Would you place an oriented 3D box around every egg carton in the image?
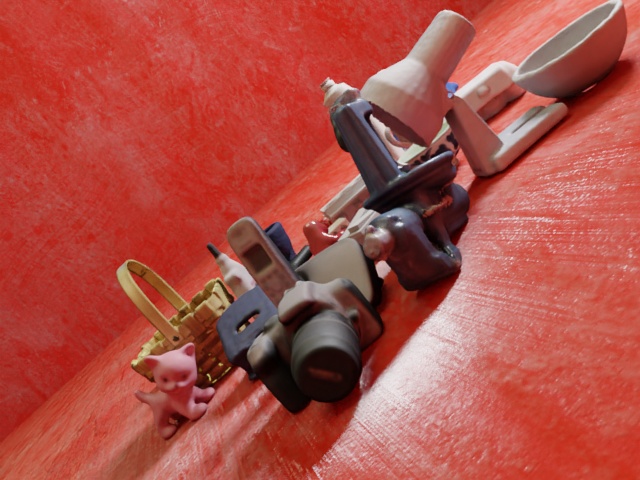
[{"bbox_3d":[0.308,-0.269,1.070,0.150,0.069,0.107,-37,12,19],"label":"egg carton"}]

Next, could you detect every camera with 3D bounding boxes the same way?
[{"bbox_3d":[-0.013,0.111,0.591,0.143,0.101,0.137,-39,11,9],"label":"camera"}]

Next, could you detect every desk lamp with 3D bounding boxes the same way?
[{"bbox_3d":[0.185,-0.188,0.788,0.203,0.214,0.118,-41,11,2],"label":"desk lamp"}]

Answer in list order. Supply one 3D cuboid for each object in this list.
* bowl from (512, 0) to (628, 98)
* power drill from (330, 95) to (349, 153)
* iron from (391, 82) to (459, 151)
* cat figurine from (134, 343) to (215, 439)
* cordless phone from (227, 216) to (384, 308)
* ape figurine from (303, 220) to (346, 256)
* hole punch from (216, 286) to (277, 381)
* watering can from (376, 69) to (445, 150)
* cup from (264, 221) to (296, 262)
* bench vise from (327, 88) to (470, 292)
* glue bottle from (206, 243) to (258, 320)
[{"bbox_3d":[0.361,-0.253,0.805,0.167,0.075,0.167,-39,11,10],"label":"bowl"},{"bbox_3d":[0.093,-0.178,1.078,0.075,0.208,0.229,-38,11,16],"label":"power drill"},{"bbox_3d":[0.221,-0.319,1.371,0.259,0.141,0.118,-48,13,-33],"label":"iron"},{"bbox_3d":[-0.222,0.216,0.854,0.127,0.118,0.067,-37,12,20],"label":"cat figurine"},{"bbox_3d":[-0.022,0.032,0.709,0.147,0.185,0.094,-36,12,26],"label":"cordless phone"},{"bbox_3d":[0.009,0.003,0.963,0.077,0.092,0.076,-29,17,48],"label":"ape figurine"},{"bbox_3d":[-0.088,0.126,0.814,0.108,0.091,0.101,-41,11,1],"label":"hole punch"},{"bbox_3d":[0.178,-0.259,1.141,0.100,0.194,0.173,-32,14,38],"label":"watering can"},{"bbox_3d":[-0.096,0.026,1.228,0.091,0.095,0.118,-37,12,19],"label":"cup"},{"bbox_3d":[0.087,-0.069,0.639,0.121,0.220,0.207,-37,12,21],"label":"bench vise"},{"bbox_3d":[-0.129,0.071,0.956,0.037,0.173,0.078,-39,11,12],"label":"glue bottle"}]
